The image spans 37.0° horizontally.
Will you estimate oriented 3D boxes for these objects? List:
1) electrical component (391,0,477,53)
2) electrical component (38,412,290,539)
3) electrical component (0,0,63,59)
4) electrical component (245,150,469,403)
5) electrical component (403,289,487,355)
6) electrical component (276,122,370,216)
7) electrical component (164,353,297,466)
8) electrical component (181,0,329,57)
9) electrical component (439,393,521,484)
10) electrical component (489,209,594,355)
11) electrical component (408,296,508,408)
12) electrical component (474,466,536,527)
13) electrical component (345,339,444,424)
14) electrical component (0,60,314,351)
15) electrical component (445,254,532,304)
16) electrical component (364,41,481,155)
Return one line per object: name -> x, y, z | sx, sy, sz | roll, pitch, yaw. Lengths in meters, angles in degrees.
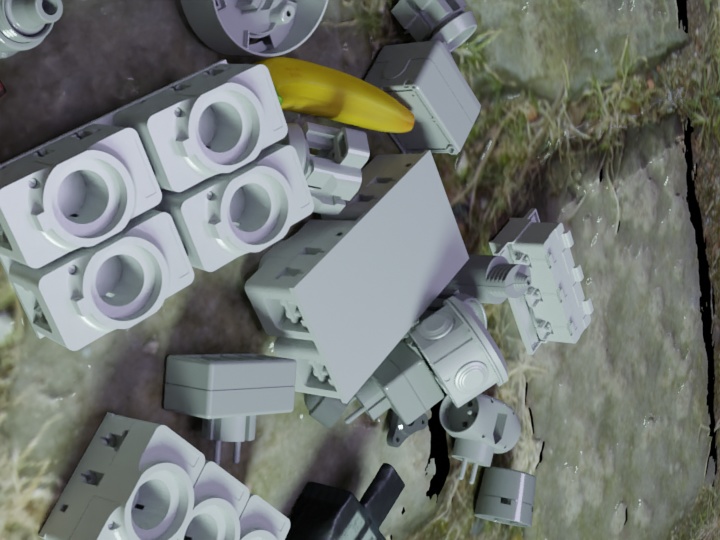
electrical component -> 0.064, -0.211, 0.895 | 0.048, 0.066, 0.055 | -32, 83, -44
electrical component -> -0.120, 0.172, 0.709 | 0.150, 0.062, 0.089 | 48, 58, -40
electrical component -> -0.191, -0.144, 0.600 | 0.048, 0.062, 0.048 | -5, 97, -50
electrical component -> 0.000, 0.000, 0.840 | 0.186, 0.060, 0.105 | -47, 126, -37
electrical component -> 0.072, 0.048, 0.932 | 0.058, 0.057, 0.078 | -45, 125, -38
electrical component -> -0.038, -0.075, 0.783 | 0.057, 0.078, 0.058 | 9, 55, -29
electrical component -> -0.091, 0.098, 0.749 | 0.083, 0.047, 0.075 | 4, 90, -50
electrical component -> -0.073, -0.195, 0.736 | 0.099, 0.064, 0.099 | -5, 97, -50
electrical component -> 0.107, 0.156, 0.991 | 0.077, 0.043, 0.079 | 32, 69, -47
electrical component -> 0.180, 0.012, 1.052 | 0.078, 0.063, 0.121 | -46, 126, -37
electrical component -> 0.078, 0.065, 0.855 | 0.051, 0.080, 0.080 | -33, 124, -3
electrical component -> 0.140, 0.216, 1.028 | 0.055, 0.055, 0.047 | 30, 66, -47
electrical component -> 0.015, 0.095, 0.867 | 0.077, 0.066, 0.047 | -36, 124, -8
electrical component -> -0.125, -0.043, 0.656 | 0.186, 0.060, 0.105 | -33, 118, -29
electrical component -> 0.116, 0.008, 0.962 | 0.043, 0.081, 0.043 | -5, 97, -50
electrical component -> 0.055, -0.140, 0.894 | 0.096, 0.062, 0.061 | 50, 57, -40
